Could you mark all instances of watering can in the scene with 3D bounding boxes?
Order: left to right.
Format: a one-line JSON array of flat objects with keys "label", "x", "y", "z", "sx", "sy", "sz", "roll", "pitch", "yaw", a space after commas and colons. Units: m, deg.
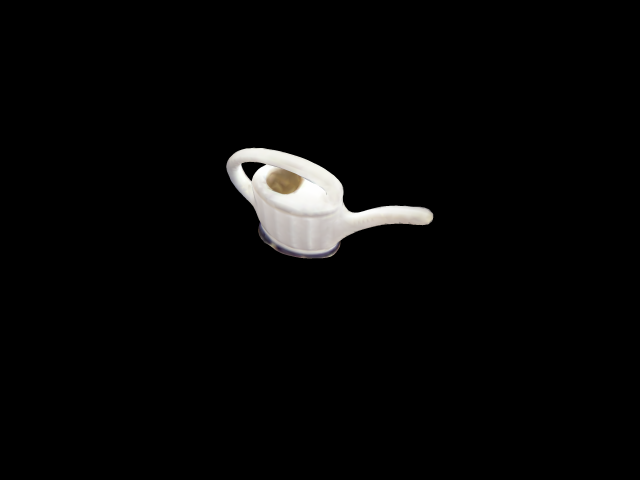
[{"label": "watering can", "x": 0.003, "y": -0.043, "z": 0.850, "sx": 0.349, "sy": 0.106, "sz": 0.219, "roll": 22, "pitch": -30, "yaw": 14}]
